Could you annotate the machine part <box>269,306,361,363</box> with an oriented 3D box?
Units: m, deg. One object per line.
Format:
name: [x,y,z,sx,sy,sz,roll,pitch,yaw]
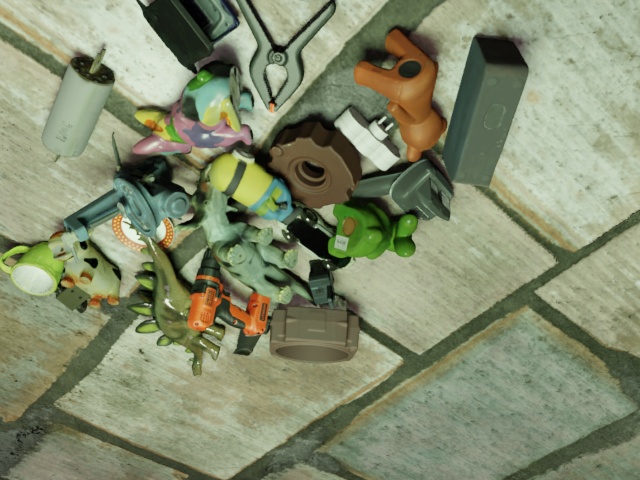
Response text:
machine part: [-0.016,0.223,1.237,0.201,0.087,0.201,5,157,-4]

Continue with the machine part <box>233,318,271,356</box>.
machine part: [-0.171,0.233,1.326,0.084,0.039,0.138,16,125,-18]

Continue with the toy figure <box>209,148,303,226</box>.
toy figure: [-0.117,-0.092,0.979,0.180,0.089,0.082,43,146,-23]

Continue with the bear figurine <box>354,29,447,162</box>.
bear figurine: [0.152,-0.239,0.930,0.120,0.132,0.195,-46,154,-7]

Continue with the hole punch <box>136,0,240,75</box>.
hole punch: [-0.206,-0.352,0.856,0.116,0.092,0.142,2,142,49]

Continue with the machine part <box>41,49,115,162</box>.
machine part: [-0.428,-0.230,0.947,0.079,0.079,0.243,29,122,-20]

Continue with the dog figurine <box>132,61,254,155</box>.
dog figurine: [-0.230,-0.211,0.922,0.219,0.108,0.191,-8,163,8]

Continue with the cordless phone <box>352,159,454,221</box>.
cordless phone: [0.156,-0.086,1.058,0.184,0.088,0.146,-5,159,32]

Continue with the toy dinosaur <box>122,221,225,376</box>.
toy dinosaur: [-0.330,0.149,1.223,0.199,0.105,0.470,1,125,2]

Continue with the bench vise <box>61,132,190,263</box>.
bench vise: [-0.360,-0.068,0.966,0.224,0.240,0.128,33,143,29]

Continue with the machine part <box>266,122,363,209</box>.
machine part: [-0.012,-0.134,1.000,0.179,0.056,0.179,13,140,12]

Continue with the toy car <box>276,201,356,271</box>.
toy car: [-0.002,-0.003,1.132,0.201,0.056,0.073,36,114,-26]

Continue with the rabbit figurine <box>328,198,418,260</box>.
rabbit figurine: [0.126,-0.020,1.072,0.170,0.121,0.159,5,178,-39]

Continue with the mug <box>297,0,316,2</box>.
mug: [-0.030,-0.405,0.791,0.110,0.107,0.080,-2,127,6]

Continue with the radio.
radio: [0.276,-0.212,0.919,0.073,0.131,0.229,5,127,-1]

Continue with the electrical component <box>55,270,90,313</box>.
electrical component: [-0.578,0.123,1.245,0.078,0.045,0.102,-47,121,-2]

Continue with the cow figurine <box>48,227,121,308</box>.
cow figurine: [-0.499,0.047,1.149,0.086,0.127,0.194,-14,141,12]

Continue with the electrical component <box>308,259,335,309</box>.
electrical component: [0.005,0.103,1.173,0.048,0.119,0.074,-11,129,8]

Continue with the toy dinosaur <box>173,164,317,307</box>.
toy dinosaur: [-0.159,0.027,1.117,0.192,0.131,0.404,22,156,38]
